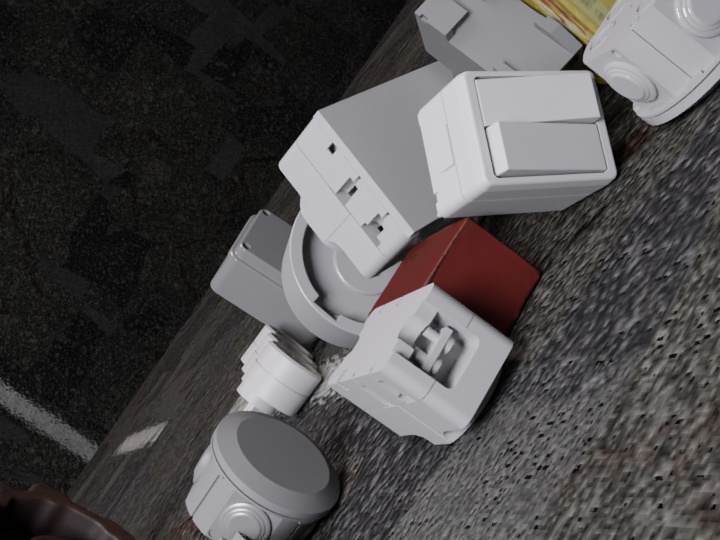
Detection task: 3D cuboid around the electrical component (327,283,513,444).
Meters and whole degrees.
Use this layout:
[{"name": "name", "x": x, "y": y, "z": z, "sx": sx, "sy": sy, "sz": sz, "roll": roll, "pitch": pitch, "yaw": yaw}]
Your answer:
[{"name": "electrical component", "x": 0.031, "y": 0.049, "z": 0.526, "sx": 0.050, "sy": 0.056, "sz": 0.089, "roll": -57, "pitch": 10, "yaw": -19}]

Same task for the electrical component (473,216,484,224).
[{"name": "electrical component", "x": 0.055, "y": -0.038, "z": 0.751, "sx": 0.045, "sy": 0.045, "sz": 0.055, "roll": -60, "pitch": 11, "yaw": -32}]

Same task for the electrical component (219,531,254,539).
[{"name": "electrical component", "x": -0.055, "y": 0.169, "z": 0.535, "sx": 0.055, "sy": 0.050, "sz": 0.089, "roll": -56, "pitch": 10, "yaw": -11}]

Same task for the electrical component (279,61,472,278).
[{"name": "electrical component", "x": 0.034, "y": -0.067, "z": 0.666, "sx": 0.150, "sy": 0.089, "sz": 0.061, "roll": -31, "pitch": -10, "yaw": -44}]

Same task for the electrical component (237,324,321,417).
[{"name": "electrical component", "x": -0.077, "y": 0.095, "z": 0.893, "sx": 0.073, "sy": 0.052, "sz": 0.138, "roll": -54, "pitch": 9, "yaw": 0}]

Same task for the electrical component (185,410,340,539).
[{"name": "electrical component", "x": -0.056, "y": 0.123, "z": 0.617, "sx": 0.051, "sy": 0.080, "sz": 0.080, "roll": -56, "pitch": 8, "yaw": 21}]

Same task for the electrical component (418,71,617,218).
[{"name": "electrical component", "x": 0.088, "y": -0.067, "z": 0.558, "sx": 0.061, "sy": 0.096, "sz": 0.061, "roll": 145, "pitch": 117, "yaw": -63}]

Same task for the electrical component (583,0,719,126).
[{"name": "electrical component", "x": 0.153, "y": -0.115, "z": 0.527, "sx": 0.080, "sy": 0.051, "sz": 0.080, "roll": -52, "pitch": 10, "yaw": 13}]

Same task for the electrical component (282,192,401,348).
[{"name": "electrical component", "x": 0.000, "y": 0.000, "z": 0.708, "sx": 0.108, "sy": 0.108, "sz": 0.060, "roll": -58, "pitch": 4, "yaw": -24}]

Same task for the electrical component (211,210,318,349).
[{"name": "electrical component", "x": -0.068, "y": 0.007, "z": 0.982, "sx": 0.057, "sy": 0.113, "sz": 0.078, "roll": -51, "pitch": 9, "yaw": 34}]
